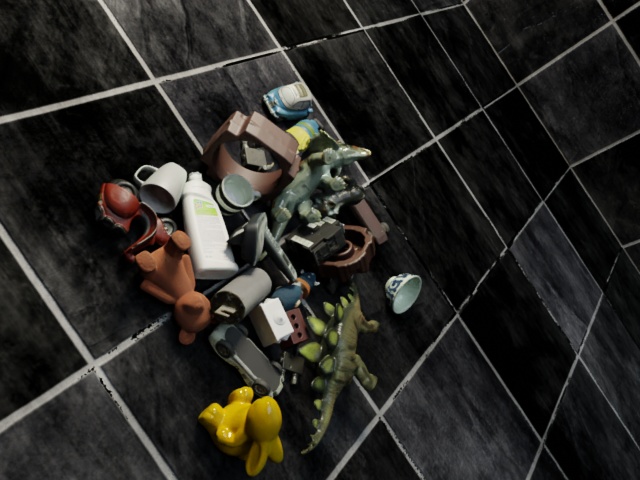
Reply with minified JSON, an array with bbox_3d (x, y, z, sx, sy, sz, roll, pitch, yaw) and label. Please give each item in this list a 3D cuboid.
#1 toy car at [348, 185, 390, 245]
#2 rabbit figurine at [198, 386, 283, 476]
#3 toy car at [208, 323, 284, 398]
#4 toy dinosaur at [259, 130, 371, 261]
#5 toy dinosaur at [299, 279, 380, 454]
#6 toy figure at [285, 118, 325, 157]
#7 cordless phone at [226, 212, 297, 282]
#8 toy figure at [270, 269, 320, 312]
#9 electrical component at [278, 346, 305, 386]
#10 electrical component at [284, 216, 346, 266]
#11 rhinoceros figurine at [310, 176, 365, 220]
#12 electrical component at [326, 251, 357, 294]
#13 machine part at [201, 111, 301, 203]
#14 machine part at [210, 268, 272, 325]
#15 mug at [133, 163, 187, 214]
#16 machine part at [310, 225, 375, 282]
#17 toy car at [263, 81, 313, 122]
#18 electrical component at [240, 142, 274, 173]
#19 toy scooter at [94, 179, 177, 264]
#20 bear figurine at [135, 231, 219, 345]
[{"bbox_3d":[0.125,-0.073,1.571,0.089,0.053,0.202,-29,83,-41],"label":"toy car"},{"bbox_3d":[-0.135,0.361,1.028,0.122,0.173,0.162,-5,67,-46],"label":"rabbit figurine"},{"bbox_3d":[-0.154,0.256,1.152,0.201,0.056,0.073,50,39,-10],"label":"toy car"},{"bbox_3d":[-0.048,-0.132,1.379,0.405,0.192,0.131,-44,114,-3],"label":"toy dinosaur"},{"bbox_3d":[0.039,0.274,1.242,0.198,0.105,0.471,42,41,-34],"label":"toy dinosaur"},{"bbox_3d":[-0.063,-0.283,1.506,0.089,0.082,0.180,35,53,4],"label":"toy figure"},{"bbox_3d":[-0.118,0.035,1.223,0.184,0.089,0.147,53,10,-11],"label":"cordless phone"},{"bbox_3d":[-0.062,0.123,1.302,0.154,0.058,0.064,-34,97,-51],"label":"toy figure"},{"bbox_3d":[-0.068,0.283,1.233,0.063,0.021,0.094,28,52,-26],"label":"electrical component"},{"bbox_3d":[-0.003,-0.004,1.355,0.134,0.115,0.058,-37,130,-25],"label":"electrical component"},{"bbox_3d":[0.030,-0.102,1.464,0.190,0.073,0.112,-22,51,-17],"label":"rhinoceros figurine"},{"bbox_3d":[0.058,0.087,1.421,0.074,0.048,0.119,56,40,-22],"label":"electrical component"},{"bbox_3d":[-0.163,-0.196,1.284,0.201,0.201,0.087,35,47,-21],"label":"machine part"},{"bbox_3d":[-0.167,0.117,1.156,0.079,0.079,0.243,55,20,-3],"label":"machine part"},{"bbox_3d":[-0.349,-0.125,1.183,0.109,0.080,0.107,29,40,-8],"label":"mug"},{"bbox_3d":[0.055,0.032,1.380,0.179,0.180,0.055,-59,143,-42],"label":"machine part"},{"bbox_3d":[-0.080,-0.405,1.542,0.161,0.103,0.109,-19,80,-47],"label":"toy car"},{"bbox_3d":[-0.164,-0.218,1.406,0.078,0.045,0.102,12,60,-38],"label":"electrical component"},{"bbox_3d":[-0.388,-0.029,1.094,0.183,0.075,0.135,43,47,-22],"label":"toy scooter"},{"bbox_3d":[-0.280,0.101,1.080,0.120,0.132,0.196,-32,85,-31],"label":"bear figurine"}]
